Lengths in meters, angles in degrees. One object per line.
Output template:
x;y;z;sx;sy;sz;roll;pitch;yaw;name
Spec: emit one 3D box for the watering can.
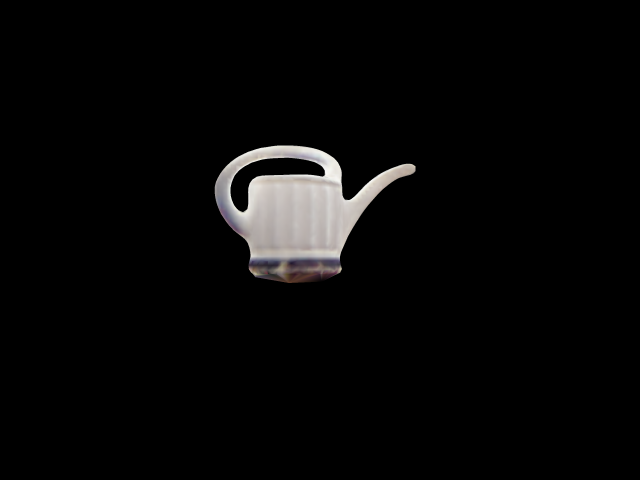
0.003;-0.043;0.850;0.348;0.225;0.103;1;-4;-15;watering can
